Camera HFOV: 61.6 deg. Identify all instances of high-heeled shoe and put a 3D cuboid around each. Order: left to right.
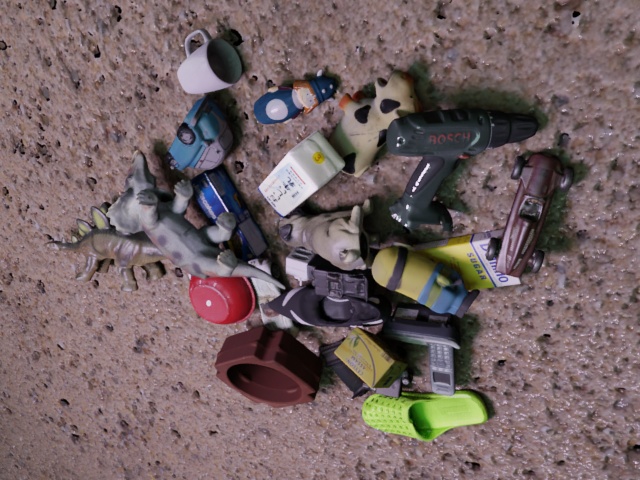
[{"bbox_3d":[0.013,0.134,1.028,0.249,0.145,0.086,-5,93,6],"label":"high-heeled shoe"}]

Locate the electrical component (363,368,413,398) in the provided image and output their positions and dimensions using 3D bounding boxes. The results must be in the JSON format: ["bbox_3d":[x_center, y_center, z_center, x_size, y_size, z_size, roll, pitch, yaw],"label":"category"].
[{"bbox_3d":[0.141,0.287,1.119,0.102,0.045,0.078,12,87,23],"label":"electrical component"}]

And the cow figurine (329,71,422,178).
[{"bbox_3d":[0.090,-0.189,0.886,0.127,0.085,0.194,39,122,10],"label":"cow figurine"}]

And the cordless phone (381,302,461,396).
[{"bbox_3d":[0.201,0.221,1.048,0.147,0.089,0.184,3,121,23],"label":"cordless phone"}]

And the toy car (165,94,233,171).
[{"bbox_3d":[-0.222,-0.186,1.024,0.103,0.109,0.161,30,135,-13],"label":"toy car"}]

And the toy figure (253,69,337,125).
[{"bbox_3d":[-0.042,-0.243,0.938,0.155,0.058,0.064,-13,148,28],"label":"toy figure"}]

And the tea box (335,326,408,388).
[{"bbox_3d":[0.102,0.227,1.028,0.098,0.169,0.068,40,91,25],"label":"tea box"}]

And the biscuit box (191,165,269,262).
[{"bbox_3d":[-0.187,-0.050,1.099,0.063,0.059,0.202,-22,104,32],"label":"biscuit box"}]

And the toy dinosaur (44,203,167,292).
[{"bbox_3d":[-0.431,0.012,1.220,0.472,0.105,0.198,4,113,15],"label":"toy dinosaur"}]

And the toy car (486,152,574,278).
[{"bbox_3d":[0.327,-0.037,0.846,0.089,0.053,0.202,18,101,11],"label":"toy car"}]

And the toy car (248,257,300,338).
[{"bbox_3d":[-0.104,0.128,1.154,0.074,0.056,0.201,-12,110,29],"label":"toy car"}]

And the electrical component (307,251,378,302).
[{"bbox_3d":[0.046,0.059,1.014,0.134,0.115,0.058,7,116,20],"label":"electrical component"}]

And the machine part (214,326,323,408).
[{"bbox_3d":[-0.111,0.281,1.182,0.201,0.087,0.201,-24,127,38],"label":"machine part"}]

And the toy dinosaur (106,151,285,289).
[{"bbox_3d":[-0.263,-0.001,1.063,0.405,0.131,0.192,45,145,-4],"label":"toy dinosaur"}]

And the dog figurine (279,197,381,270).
[{"bbox_3d":[-0.001,0.000,0.977,0.191,0.172,0.121,-6,102,19],"label":"dog figurine"}]

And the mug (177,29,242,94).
[{"bbox_3d":[-0.212,-0.313,0.965,0.107,0.081,0.109,-13,113,39],"label":"mug"}]

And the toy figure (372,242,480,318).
[{"bbox_3d":[0.176,0.069,0.918,0.180,0.089,0.082,32,115,14],"label":"toy figure"}]

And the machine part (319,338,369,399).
[{"bbox_3d":[0.061,0.279,1.167,0.084,0.039,0.138,-27,100,27],"label":"machine part"}]

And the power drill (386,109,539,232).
[{"bbox_3d":[0.207,-0.111,0.849,0.232,0.086,0.207,2,137,-13],"label":"power drill"}]
